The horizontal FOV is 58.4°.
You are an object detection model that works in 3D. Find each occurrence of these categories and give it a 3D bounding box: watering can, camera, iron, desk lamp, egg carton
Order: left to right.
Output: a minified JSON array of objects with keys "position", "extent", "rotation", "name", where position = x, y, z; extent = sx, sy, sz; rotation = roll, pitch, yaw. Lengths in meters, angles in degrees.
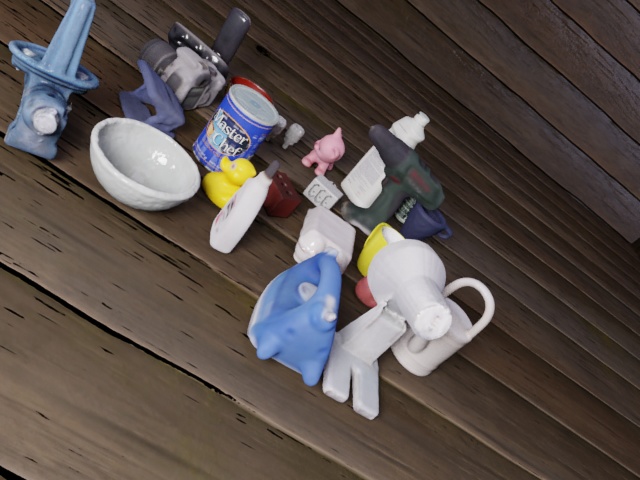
[{"position":[-0.275,-0.338,1.130],"extent":[0.137,0.100,0.143],"rotation":[46,29,6],"name":"camera"},{"position":[-0.013,0.081,0.852],"extent":[0.119,0.141,0.258],"rotation":[33,30,-16],"name":"iron"},{"position":[0.010,0.004,1.056],"extent":[0.107,0.069,0.150],"rotation":[35,30,-14],"name":"egg carton"},{"position":[0.110,0.125,0.869],"extent":[0.118,0.213,0.203],"rotation":[32,31,-18],"name":"desk lamp"},{"position":[0.216,0.147,0.990],"extent":[0.101,0.193,0.173],"rotation":[42,29,0],"name":"watering can"}]

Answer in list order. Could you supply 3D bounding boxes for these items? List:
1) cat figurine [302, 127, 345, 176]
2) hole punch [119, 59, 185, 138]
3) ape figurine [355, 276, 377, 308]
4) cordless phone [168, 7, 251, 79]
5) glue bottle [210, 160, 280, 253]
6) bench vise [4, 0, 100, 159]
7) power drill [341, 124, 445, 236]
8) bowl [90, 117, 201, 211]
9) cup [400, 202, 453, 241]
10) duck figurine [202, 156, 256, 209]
[{"position":[0.022,-0.207,1.301],"extent":[0.067,0.117,0.128],"rotation":[40,29,-5],"name":"cat figurine"},{"position":[-0.286,-0.249,1.009],"extent":[0.101,0.091,0.108],"rotation":[10,43,-44],"name":"hole punch"},{"position":[0.116,0.080,1.060],"extent":[0.076,0.092,0.077],"rotation":[25,33,-28],"name":"ape figurine"},{"position":[-0.235,-0.432,1.217],"extent":[0.148,0.184,0.094],"rotation":[39,29,-7],"name":"cordless phone"},{"position":[-0.112,-0.060,0.885],"extent":[0.037,0.173,0.078],"rotation":[26,33,-26],"name":"glue bottle"},{"position":[-0.344,-0.229,0.779],"extent":[0.122,0.219,0.207],"rotation":[4,47,-48],"name":"bench vise"},{"position":[0.143,-0.112,1.228],"extent":[0.230,0.208,0.075],"rotation":[31,31,-20],"name":"power drill"},{"position":[-0.268,-0.099,0.848],"extent":[0.168,0.074,0.167],"rotation":[31,31,-21],"name":"bowl"},{"position":[0.246,-0.026,1.357],"extent":[0.118,0.094,0.092],"rotation":[39,29,-6],"name":"cup"},{"position":[-0.142,-0.099,0.989],"extent":[0.104,0.086,0.077],"rotation":[41,29,-3],"name":"duck figurine"}]
